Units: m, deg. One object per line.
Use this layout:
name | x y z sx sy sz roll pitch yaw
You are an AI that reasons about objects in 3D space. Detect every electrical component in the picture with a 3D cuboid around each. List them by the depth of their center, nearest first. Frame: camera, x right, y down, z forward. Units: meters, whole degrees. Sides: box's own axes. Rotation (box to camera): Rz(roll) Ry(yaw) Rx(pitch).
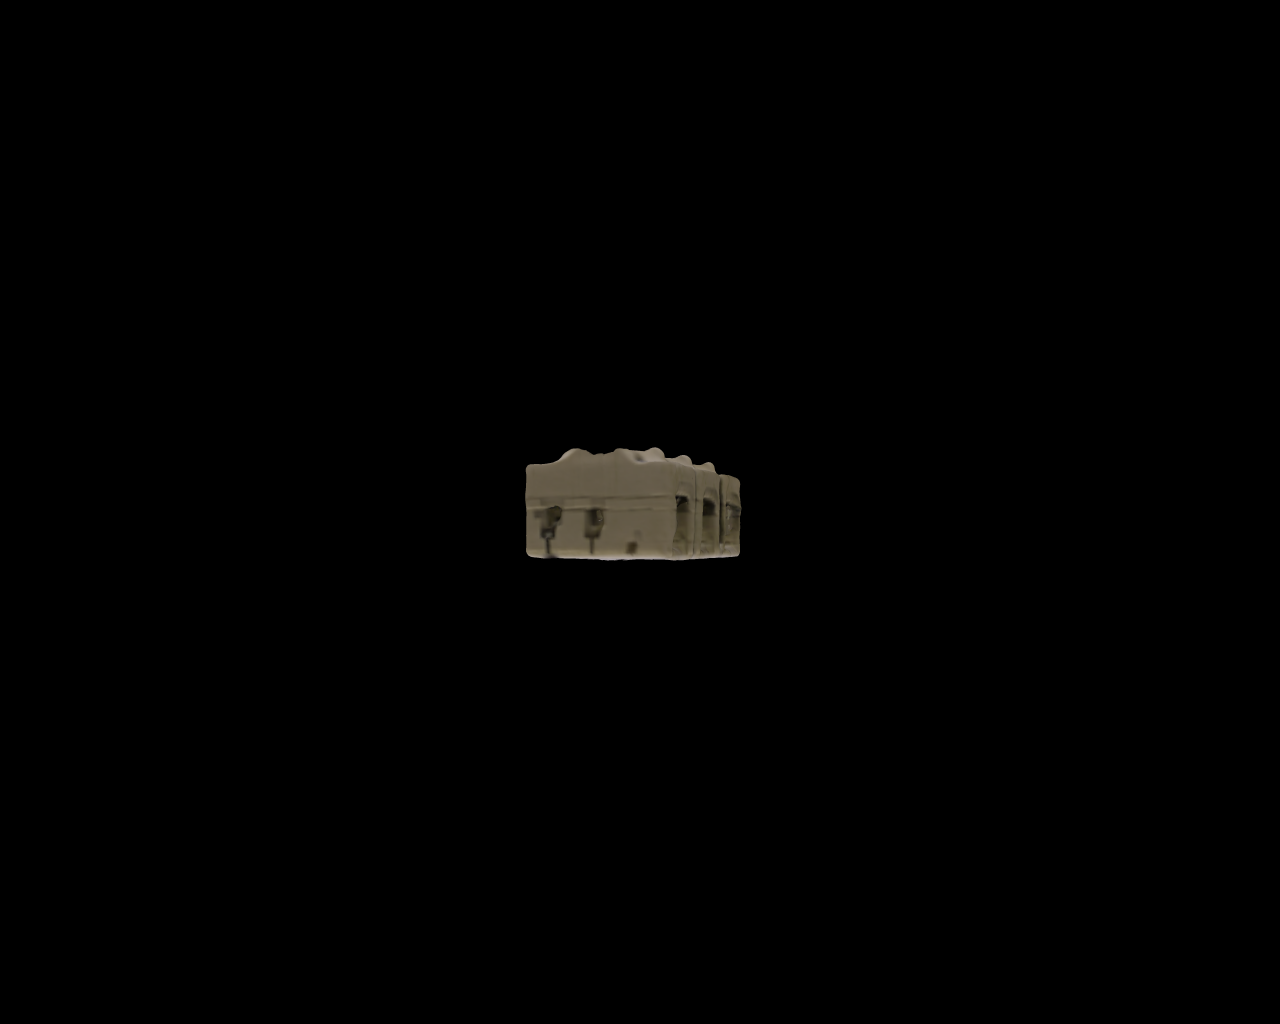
electrical component | 0.001 -0.003 0.650 0.089 0.061 0.150 -1 -2 20
